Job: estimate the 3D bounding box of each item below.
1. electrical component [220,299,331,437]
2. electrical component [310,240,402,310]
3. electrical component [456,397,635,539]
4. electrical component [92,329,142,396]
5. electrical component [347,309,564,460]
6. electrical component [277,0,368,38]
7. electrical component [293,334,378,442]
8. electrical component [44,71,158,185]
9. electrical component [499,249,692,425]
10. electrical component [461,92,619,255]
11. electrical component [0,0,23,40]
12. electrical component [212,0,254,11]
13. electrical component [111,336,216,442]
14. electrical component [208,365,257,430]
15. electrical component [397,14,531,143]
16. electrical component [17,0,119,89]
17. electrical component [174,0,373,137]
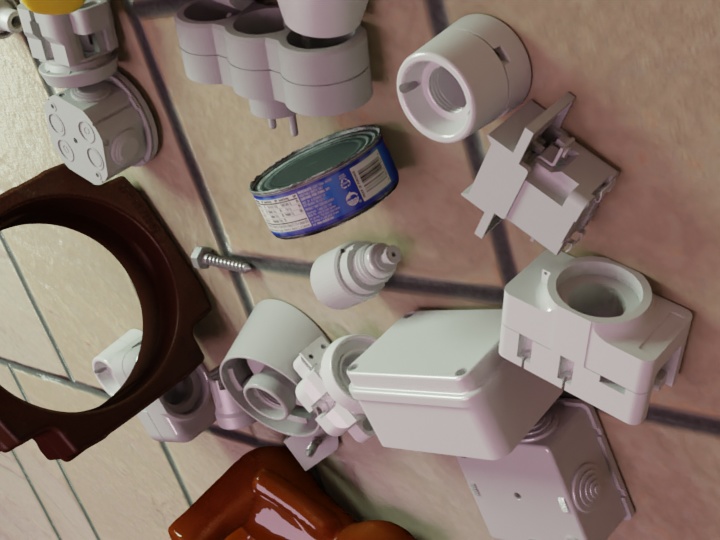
[{"bbox_3d":[-0.058,0.079,0.832,0.099,0.064,0.099,22,143,18],"label":"electrical component"},{"bbox_3d":[0.000,0.000,0.700,0.040,0.040,0.078,57,144,-6],"label":"electrical component"},{"bbox_3d":[0.112,0.129,0.678,0.100,0.048,0.099,-3,118,49],"label":"electrical component"},{"bbox_3d":[-0.218,0.091,1.010,0.055,0.047,0.055,28,138,29],"label":"electrical component"},{"bbox_3d":[0.057,0.067,0.663,0.113,0.078,0.057,-4,120,49],"label":"electrical component"},{"bbox_3d":[-0.033,-0.177,0.584,0.079,0.043,0.077,30,139,28],"label":"electrical component"},{"bbox_3d":[-0.007,0.079,0.760,0.078,0.058,0.057,49,147,5],"label":"electrical component"},{"bbox_3d":[-0.196,-0.108,0.814,0.080,0.051,0.080,29,138,29],"label":"electrical component"},{"bbox_3d":[0.125,0.031,0.580,0.089,0.050,0.055,28,138,30],"label":"electrical component"},{"bbox_3d":[0.095,-0.046,0.556,0.064,0.042,0.081,37,142,14],"label":"electrical component"},{"bbox_3d":[-0.289,-0.201,0.845,0.062,0.043,0.043,23,135,32],"label":"electrical component"},{"bbox_3d":[-0.086,-0.182,0.638,0.081,0.043,0.043,26,137,32],"label":"electrical component"},{"bbox_3d":[-0.173,0.106,0.968,0.059,0.054,0.095,-9,113,50],"label":"electrical component"},{"bbox_3d":[-0.106,0.105,0.908,0.040,0.040,0.046,7,119,45],"label":"electrical component"},{"bbox_3d":[0.052,-0.097,0.554,0.055,0.047,0.055,29,138,29],"label":"electrical component"},{"bbox_3d":[-0.207,-0.167,0.773,0.078,0.058,0.057,19,130,37],"label":"electrical component"},{"bbox_3d":[-0.051,-0.115,0.648,0.138,0.052,0.073,22,134,35],"label":"electrical component"}]
